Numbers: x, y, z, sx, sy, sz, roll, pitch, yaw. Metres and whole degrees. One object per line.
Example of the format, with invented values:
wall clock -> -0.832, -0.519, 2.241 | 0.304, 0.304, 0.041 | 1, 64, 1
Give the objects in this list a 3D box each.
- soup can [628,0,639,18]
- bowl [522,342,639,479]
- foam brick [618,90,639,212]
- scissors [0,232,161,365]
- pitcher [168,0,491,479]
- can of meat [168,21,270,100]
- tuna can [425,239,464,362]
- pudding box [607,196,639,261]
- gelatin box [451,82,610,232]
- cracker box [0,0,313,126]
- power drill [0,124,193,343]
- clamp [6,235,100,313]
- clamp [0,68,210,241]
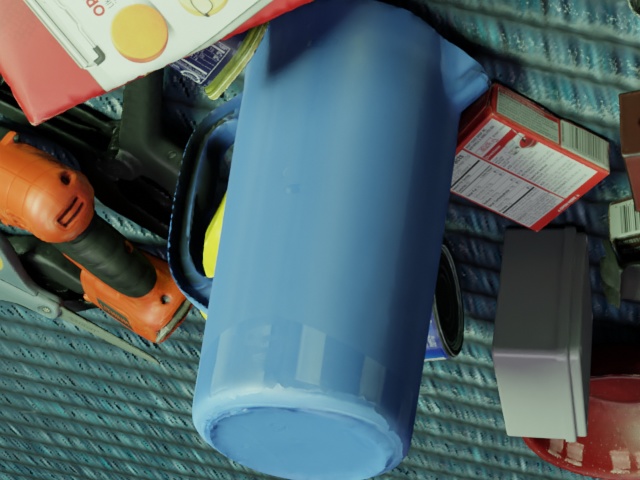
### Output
soup can -> 0.212, -0.107, 0.536 | 0.069, 0.068, 0.102 | -27, 128, 38
bowl -> 0.236, 0.126, 0.825 | 0.162, 0.055, 0.162 | 7, 141, 5
foam brick -> 0.215, -0.055, 0.611 | 0.078, 0.053, 0.051 | -7, 138, 21
scissors -> -0.205, 0.035, 0.788 | 0.201, 0.016, 0.096 | 20, 139, -4
pitcher -> -0.004, 0.001, 0.580 | 0.145, 0.242, 0.149 | 19, 147, -14
can of meat -> -0.068, -0.135, 0.543 | 0.083, 0.102, 0.058 | 30, 139, -19
tuna can -> 0.073, 0.041, 0.736 | 0.034, 0.086, 0.086 | -8, 138, 20
pudding box -> 0.252, 0.001, 0.681 | 0.114, 0.039, 0.090 | -13, 136, 27
gelatin box -> 0.121, -0.050, 0.658 | 0.089, 0.030, 0.073 | 24, 141, -16
cracker box -> -0.058, -0.168, 0.435 | 0.214, 0.072, 0.164 | -23, 113, 7
power drill -> -0.178, -0.010, 0.722 | 0.185, 0.057, 0.187 | 26, 167, 40
clamp -> -0.245, 0.015, 0.820 | 0.171, 0.039, 0.120 | 4, 144, 6
clamp -> -0.139, -0.063, 0.698 | 0.165, 0.036, 0.210 | 3, 146, 23
